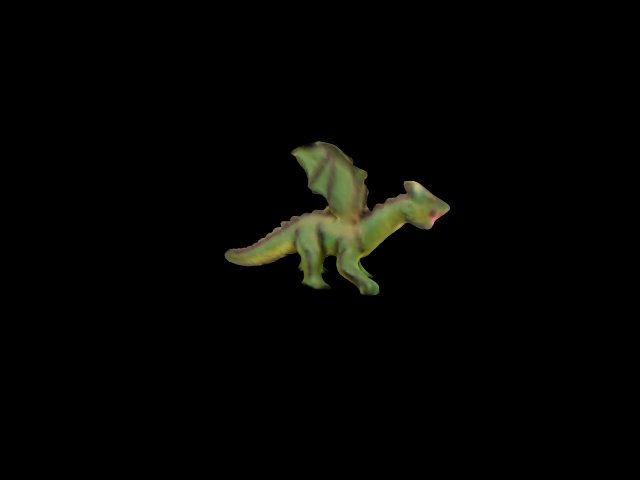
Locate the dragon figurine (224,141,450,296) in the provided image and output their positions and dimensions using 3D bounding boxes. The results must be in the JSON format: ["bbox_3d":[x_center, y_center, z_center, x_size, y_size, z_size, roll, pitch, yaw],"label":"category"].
[{"bbox_3d":[0.003,-0.043,0.850,0.411,0.240,0.123,7,16,22],"label":"dragon figurine"}]
